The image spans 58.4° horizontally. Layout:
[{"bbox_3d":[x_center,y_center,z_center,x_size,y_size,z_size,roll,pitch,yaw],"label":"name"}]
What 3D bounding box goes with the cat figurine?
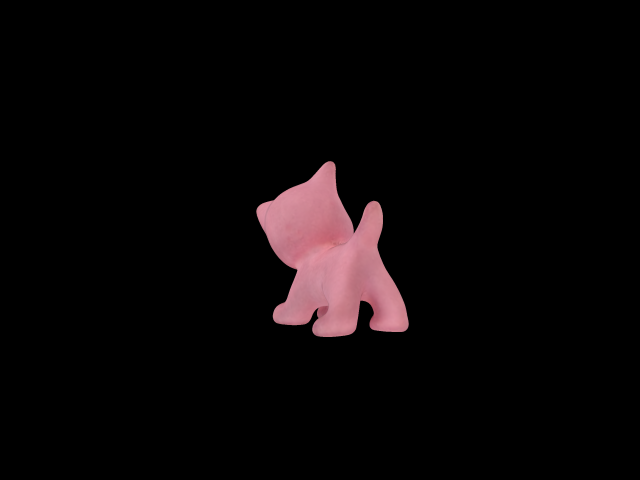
[{"bbox_3d":[0.004,0.001,0.400,0.067,0.118,0.127,0,0,-31],"label":"cat figurine"}]
